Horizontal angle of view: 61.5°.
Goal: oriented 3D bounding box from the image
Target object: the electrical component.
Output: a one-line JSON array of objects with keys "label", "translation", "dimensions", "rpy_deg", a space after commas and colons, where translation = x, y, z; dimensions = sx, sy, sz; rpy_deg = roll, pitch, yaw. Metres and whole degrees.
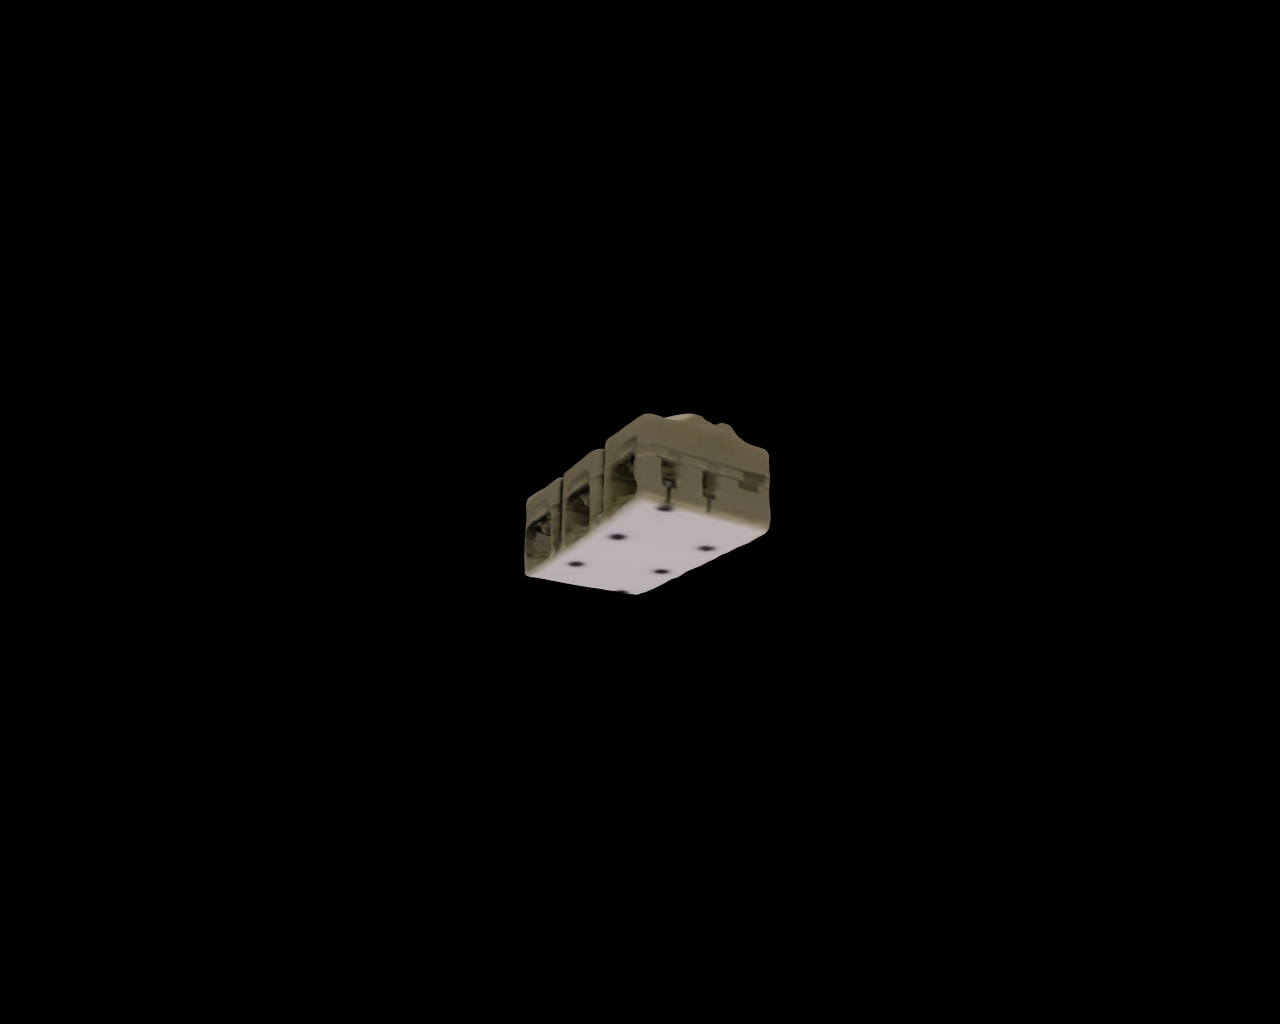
[{"label": "electrical component", "translation": [0.001, -0.003, 0.650], "dimensions": [0.089, 0.062, 0.150], "rpy_deg": [13, -26, -29]}]
